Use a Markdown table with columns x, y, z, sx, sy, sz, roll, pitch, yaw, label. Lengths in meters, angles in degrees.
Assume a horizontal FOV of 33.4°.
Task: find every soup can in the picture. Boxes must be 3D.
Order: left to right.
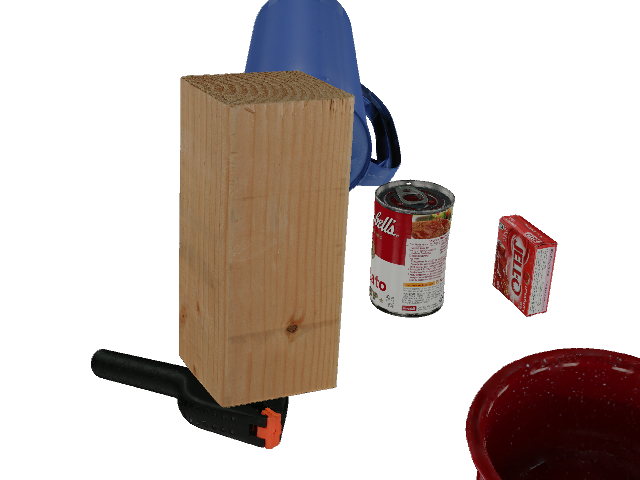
| x | y | z | sx | sy | sz | roll | pitch | yaw | label |
| --- | --- | --- | --- | --- | --- | --- | --- | --- | --- |
| 0.078 | 0.007 | 0.923 | 0.068 | 0.102 | 0.068 | 2 | 26 | -1 | soup can |

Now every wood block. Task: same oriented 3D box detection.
| x | y | z | sx | sy | sz | roll | pitch | yaw | label |
| --- | --- | --- | --- | --- | --- | --- | --- | --- | --- |
| -0.040 | -0.004 | 0.724 | 0.090 | 0.206 | 0.090 | -7 | 22 | -25 | wood block |

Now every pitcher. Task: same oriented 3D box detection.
| x | y | z | sx | sy | sz | roll | pitch | yaw | label |
| --- | --- | --- | --- | --- | --- | --- | --- | --- | --- |
| -0.009 | -0.151 | 1.081 | 0.145 | 0.149 | 0.243 | -16 | 38 | 13 | pitcher |

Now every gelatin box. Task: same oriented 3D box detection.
| x | y | z | sx | sy | sz | roll | pitch | yaw | label |
| --- | --- | --- | --- | --- | --- | --- | --- | --- | --- |
| 0.221 | 0.026 | 1.164 | 0.030 | 0.089 | 0.073 | -10 | 30 | -20 | gelatin box |

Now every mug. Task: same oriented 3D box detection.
| x | y | z | sx | sy | sz | roll | pitch | yaw | label |
| --- | --- | --- | --- | --- | --- | --- | --- | --- | --- |
| 0.109 | 0.101 | 0.388 | 0.117 | 0.081 | 0.093 | 5 | 36 | 8 | mug |

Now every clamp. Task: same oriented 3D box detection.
| x | y | z | sx | sy | sz | roll | pitch | yaw | label |
| --- | --- | --- | --- | --- | --- | --- | --- | --- | --- |
| -0.083 | 0.125 | 0.932 | 0.164 | 0.036 | 0.210 | -7 | 18 | -37 | clamp |
